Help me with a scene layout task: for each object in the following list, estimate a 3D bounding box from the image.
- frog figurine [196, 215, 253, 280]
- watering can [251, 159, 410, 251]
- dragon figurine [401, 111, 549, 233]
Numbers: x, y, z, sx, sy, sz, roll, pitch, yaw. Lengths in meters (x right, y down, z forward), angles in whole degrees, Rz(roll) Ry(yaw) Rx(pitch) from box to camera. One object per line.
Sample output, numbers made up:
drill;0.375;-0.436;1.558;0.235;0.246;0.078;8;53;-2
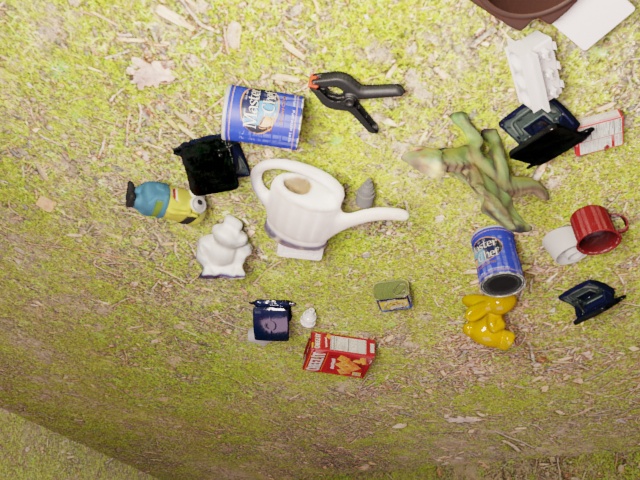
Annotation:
frog figurine;-0.235;0.010;1.271;0.137;0.124;0.158;8;104;7
watering can;0.003;-0.057;1.123;0.348;0.106;0.219;23;138;5
dragon figurine;0.327;-0.099;0.976;0.408;0.249;0.120;23;131;-19
